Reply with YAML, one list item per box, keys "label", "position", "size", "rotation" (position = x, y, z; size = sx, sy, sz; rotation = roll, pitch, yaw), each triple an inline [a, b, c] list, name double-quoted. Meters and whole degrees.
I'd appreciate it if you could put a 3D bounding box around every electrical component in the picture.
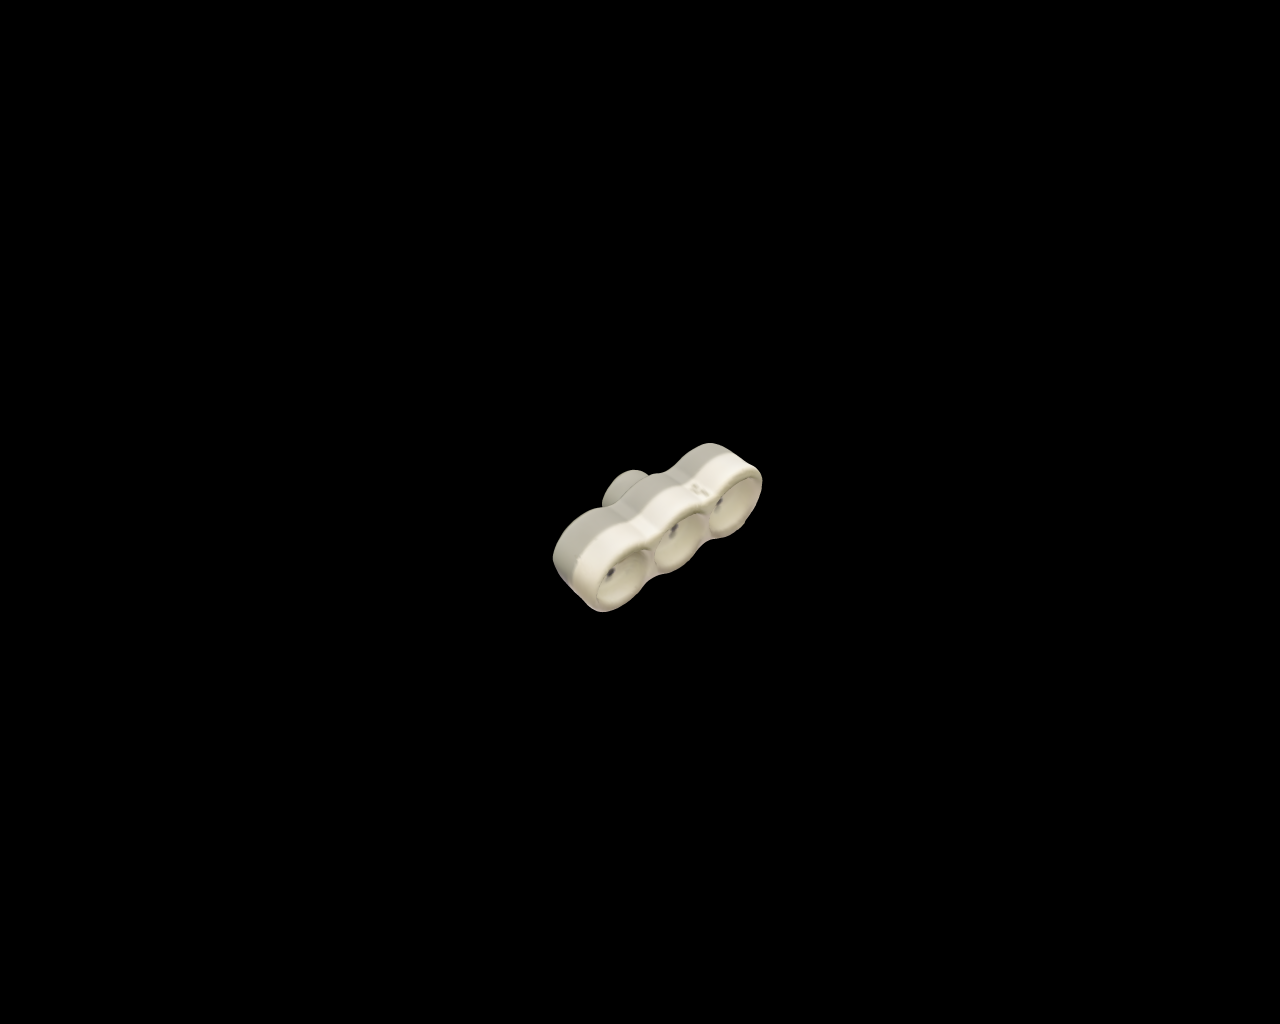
- label: "electrical component"
  position: [0.001, -0.003, 0.650]
  size: [0.138, 0.052, 0.074]
  rotation: [-32, 54, -27]
